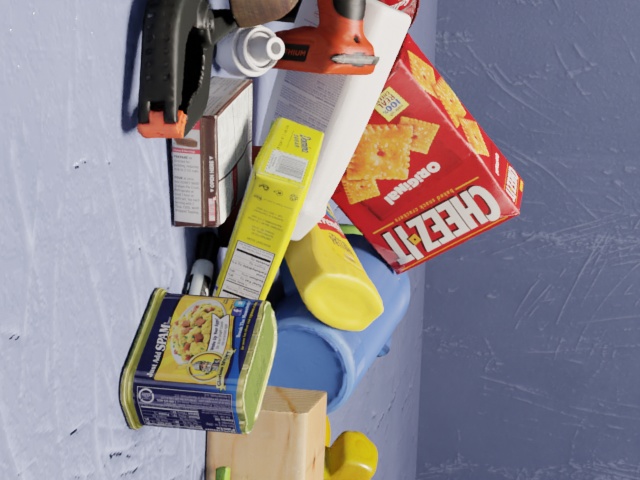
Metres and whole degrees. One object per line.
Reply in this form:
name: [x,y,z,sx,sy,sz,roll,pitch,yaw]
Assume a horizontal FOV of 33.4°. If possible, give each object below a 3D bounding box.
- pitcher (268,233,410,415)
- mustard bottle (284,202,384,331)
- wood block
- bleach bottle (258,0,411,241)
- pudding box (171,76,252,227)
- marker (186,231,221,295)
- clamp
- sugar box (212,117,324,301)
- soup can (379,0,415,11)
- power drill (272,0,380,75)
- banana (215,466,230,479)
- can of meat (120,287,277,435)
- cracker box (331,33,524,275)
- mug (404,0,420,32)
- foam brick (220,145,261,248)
pitcher: [0.005,0.080,1.128,0.242,0.149,0.145,-50,160,-67]
mustard bottle: [-0.007,0.001,1.048,0.096,0.058,0.192,32,21,-39]
wood block: [-0.049,0.240,0.947,0.090,0.090,0.206,-19,113,-77]
bleach bottle: [-0.012,-0.103,0.962,0.067,0.103,0.251,2,116,-56]
pudding box: [-0.081,-0.069,0.815,0.113,0.039,0.090,-67,159,-66]
marker: [-0.096,0.046,0.821,0.020,0.020,0.121,77,20,-57]
clamp: [-0.090,-0.146,0.743,0.164,0.036,0.210,74,18,-59]
sugar box: [-0.047,0.001,0.843,0.093,0.048,0.176,-72,-179,-56]
soup can: [0.059,-0.265,1.031,0.102,0.068,0.068,34,60,-77]
power drill: [-0.008,-0.231,0.867,0.057,0.185,0.188,-7,107,-37]
banana: [-0.103,0.225,0.805,0.197,0.037,0.069,2,77,-80]
can of meat: [-0.081,0.084,0.738,0.102,0.084,0.057,-76,165,-45]
cracker box: [0.086,-0.083,1.117,0.213,0.164,0.072,49,33,-20]
mug: [0.046,-0.246,1.149,0.081,0.093,0.117,-22,118,-47]
foam brick: [-0.056,-0.037,0.916,0.051,0.053,0.078,-61,153,-67]
